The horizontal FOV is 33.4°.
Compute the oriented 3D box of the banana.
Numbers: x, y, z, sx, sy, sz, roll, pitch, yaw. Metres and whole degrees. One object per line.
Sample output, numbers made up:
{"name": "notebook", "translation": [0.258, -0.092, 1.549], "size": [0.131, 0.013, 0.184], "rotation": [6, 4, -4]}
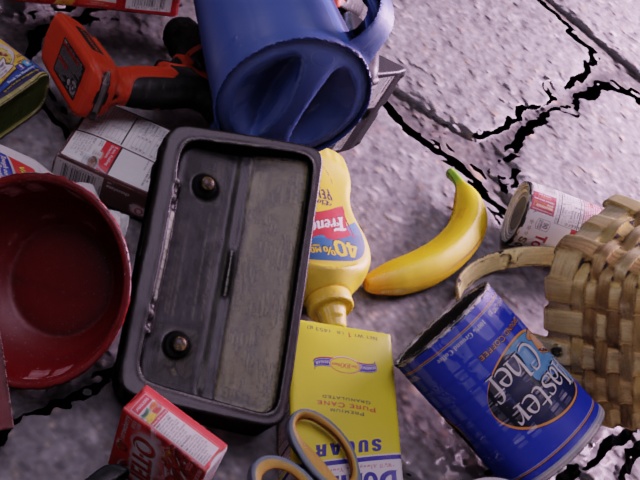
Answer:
{"name": "banana", "translation": [0.113, 0.003, 1.017], "size": [0.070, 0.037, 0.197], "rotation": [21, 43, 20]}

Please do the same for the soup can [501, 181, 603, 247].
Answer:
{"name": "soup can", "translation": [0.239, -0.012, 1.055], "size": [0.102, 0.069, 0.068], "rotation": [19, 47, -6]}

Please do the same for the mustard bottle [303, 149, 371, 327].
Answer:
{"name": "mustard bottle", "translation": [-0.006, 0.001, 0.952], "size": [0.096, 0.058, 0.191], "rotation": [3, 52, -23]}

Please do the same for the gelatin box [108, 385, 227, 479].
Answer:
{"name": "gelatin box", "translation": [-0.111, 0.154, 0.760], "size": [0.073, 0.089, 0.030], "rotation": [36, 50, 9]}

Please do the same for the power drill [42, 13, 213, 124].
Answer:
{"name": "power drill", "translation": [-0.158, -0.163, 0.997], "size": [0.187, 0.057, 0.185], "rotation": [0, 39, -38]}

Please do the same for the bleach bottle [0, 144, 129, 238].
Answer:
{"name": "bleach bottle", "translation": [-0.281, -0.045, 0.877], "size": [0.250, 0.068, 0.102], "rotation": [15, 51, -13]}

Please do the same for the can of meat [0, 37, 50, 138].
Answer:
{"name": "can of meat", "translation": [-0.303, -0.137, 0.948], "size": [0.084, 0.058, 0.102], "rotation": [36, 49, 6]}

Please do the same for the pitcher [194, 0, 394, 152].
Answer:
{"name": "pitcher", "translation": [-0.039, -0.202, 0.934], "size": [0.149, 0.145, 0.243], "rotation": [-4, 50, -16]}

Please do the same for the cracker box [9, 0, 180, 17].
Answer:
{"name": "cracker box", "translation": [-0.237, -0.301, 1.063], "size": [0.164, 0.072, 0.214], "rotation": [1, 34, -22]}

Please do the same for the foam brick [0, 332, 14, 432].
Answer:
{"name": "foam brick", "translation": [-0.251, 0.101, 0.753], "size": [0.051, 0.053, 0.078], "rotation": [-7, 83, -26]}

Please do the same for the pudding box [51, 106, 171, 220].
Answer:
{"name": "pudding box", "translation": [-0.171, -0.070, 0.958], "size": [0.113, 0.039, 0.090], "rotation": [25, 44, -5]}

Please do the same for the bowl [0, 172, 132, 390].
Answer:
{"name": "bowl", "translation": [-0.209, 0.031, 0.812], "size": [0.162, 0.162, 0.055], "rotation": [39, 6, 12]}

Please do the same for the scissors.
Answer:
{"name": "scissors", "translation": [0.022, 0.212, 0.760], "size": [0.096, 0.016, 0.202], "rotation": [-20, 64, -31]}

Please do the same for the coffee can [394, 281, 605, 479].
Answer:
{"name": "coffee can", "translation": [0.144, 0.119, 0.864], "size": [0.140, 0.103, 0.102], "rotation": [48, 49, 1]}

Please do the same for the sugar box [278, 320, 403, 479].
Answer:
{"name": "sugar box", "translation": [0.015, 0.151, 0.844], "size": [0.093, 0.048, 0.176], "rotation": [9, 48, -16]}

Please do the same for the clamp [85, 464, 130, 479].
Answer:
{"name": "clamp", "translation": [-0.189, 0.224, 0.705], "size": [0.171, 0.039, 0.120], "rotation": [-15, 53, -25]}

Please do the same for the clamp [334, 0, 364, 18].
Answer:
{"name": "clamp", "translation": [-0.002, -0.245, 1.101], "size": [0.164, 0.036, 0.210], "rotation": [7, 6, -22]}
